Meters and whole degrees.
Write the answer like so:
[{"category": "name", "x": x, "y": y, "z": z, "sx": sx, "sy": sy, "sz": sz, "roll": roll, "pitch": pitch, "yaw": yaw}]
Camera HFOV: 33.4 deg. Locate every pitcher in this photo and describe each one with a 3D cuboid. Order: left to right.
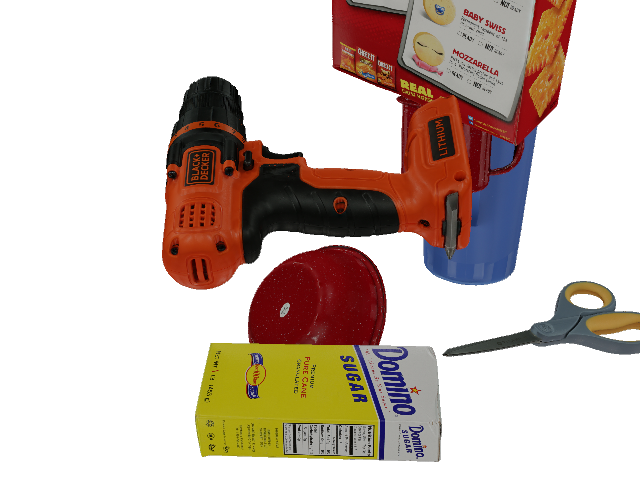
[{"category": "pitcher", "x": 0.174, "y": -0.073, "z": 1.211, "sx": 0.149, "sy": 0.243, "sz": 0.145, "roll": -9, "pitch": 24, "yaw": -23}]

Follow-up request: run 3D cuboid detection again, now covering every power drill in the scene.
[{"category": "power drill", "x": -0.004, "y": -0.047, "z": 0.669, "sx": 0.187, "sy": 0.057, "sz": 0.184, "roll": -5, "pitch": 44, "yaw": 3}]

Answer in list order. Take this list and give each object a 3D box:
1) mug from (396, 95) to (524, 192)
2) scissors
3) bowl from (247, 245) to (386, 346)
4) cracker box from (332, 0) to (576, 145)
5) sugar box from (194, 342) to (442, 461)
[{"category": "mug", "x": 0.127, "y": -0.089, "z": 0.973, "sx": 0.117, "sy": 0.081, "sz": 0.093, "roll": 4, "pitch": 16, "yaw": 13}, {"category": "scissors", "x": 0.180, "y": 0.064, "z": 0.868, "sx": 0.201, "sy": 0.016, "sz": 0.096, "roll": 2, "pitch": 32, "yaw": -16}, {"category": "bowl", "x": -0.017, "y": 0.072, "z": 1.009, "sx": 0.162, "sy": 0.162, "sz": 0.055, "roll": 0, "pitch": -20, "yaw": 44}, {"category": "cracker box", "x": 0.091, "y": -0.191, "z": 0.724, "sx": 0.164, "sy": 0.214, "sz": 0.072, "roll": 28, "pitch": 50, "yaw": 27}, {"category": "sugar box", "x": 0.000, "y": 0.118, "z": 0.797, "sx": 0.176, "sy": 0.048, "sz": 0.093, "roll": -2, "pitch": 31, "yaw": 3}]
